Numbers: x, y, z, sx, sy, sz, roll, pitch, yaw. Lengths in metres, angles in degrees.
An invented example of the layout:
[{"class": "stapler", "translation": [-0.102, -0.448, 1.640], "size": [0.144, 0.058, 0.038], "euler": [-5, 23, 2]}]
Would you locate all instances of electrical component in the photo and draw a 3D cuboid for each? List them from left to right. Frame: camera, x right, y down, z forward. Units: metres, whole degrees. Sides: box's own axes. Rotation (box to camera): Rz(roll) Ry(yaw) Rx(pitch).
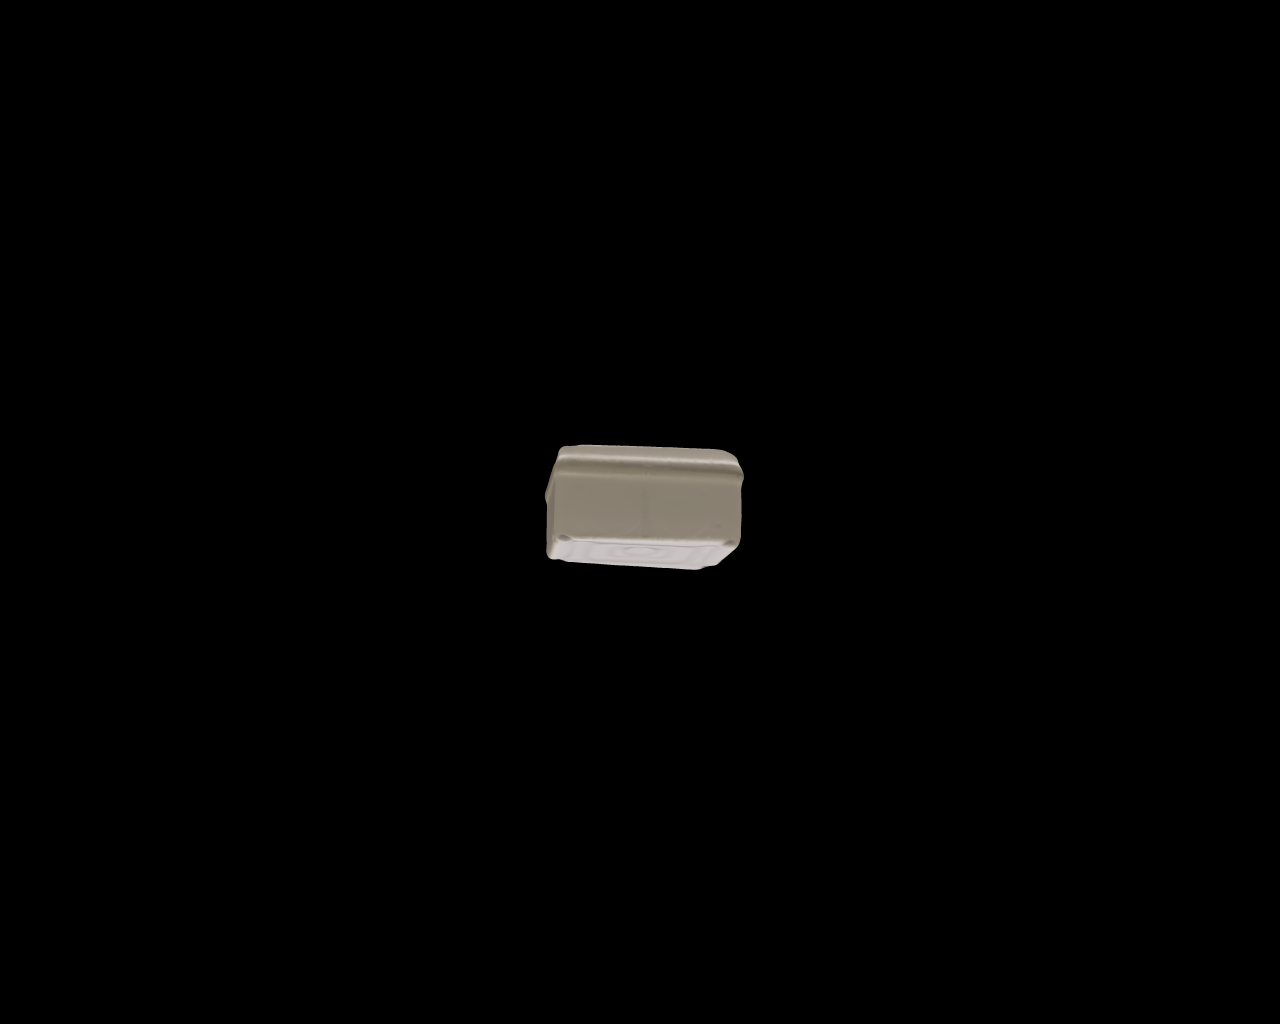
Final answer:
[{"class": "electrical component", "translation": [0.001, -0.003, 0.650], "size": [0.113, 0.057, 0.078], "euler": [3, -15, -9]}]
